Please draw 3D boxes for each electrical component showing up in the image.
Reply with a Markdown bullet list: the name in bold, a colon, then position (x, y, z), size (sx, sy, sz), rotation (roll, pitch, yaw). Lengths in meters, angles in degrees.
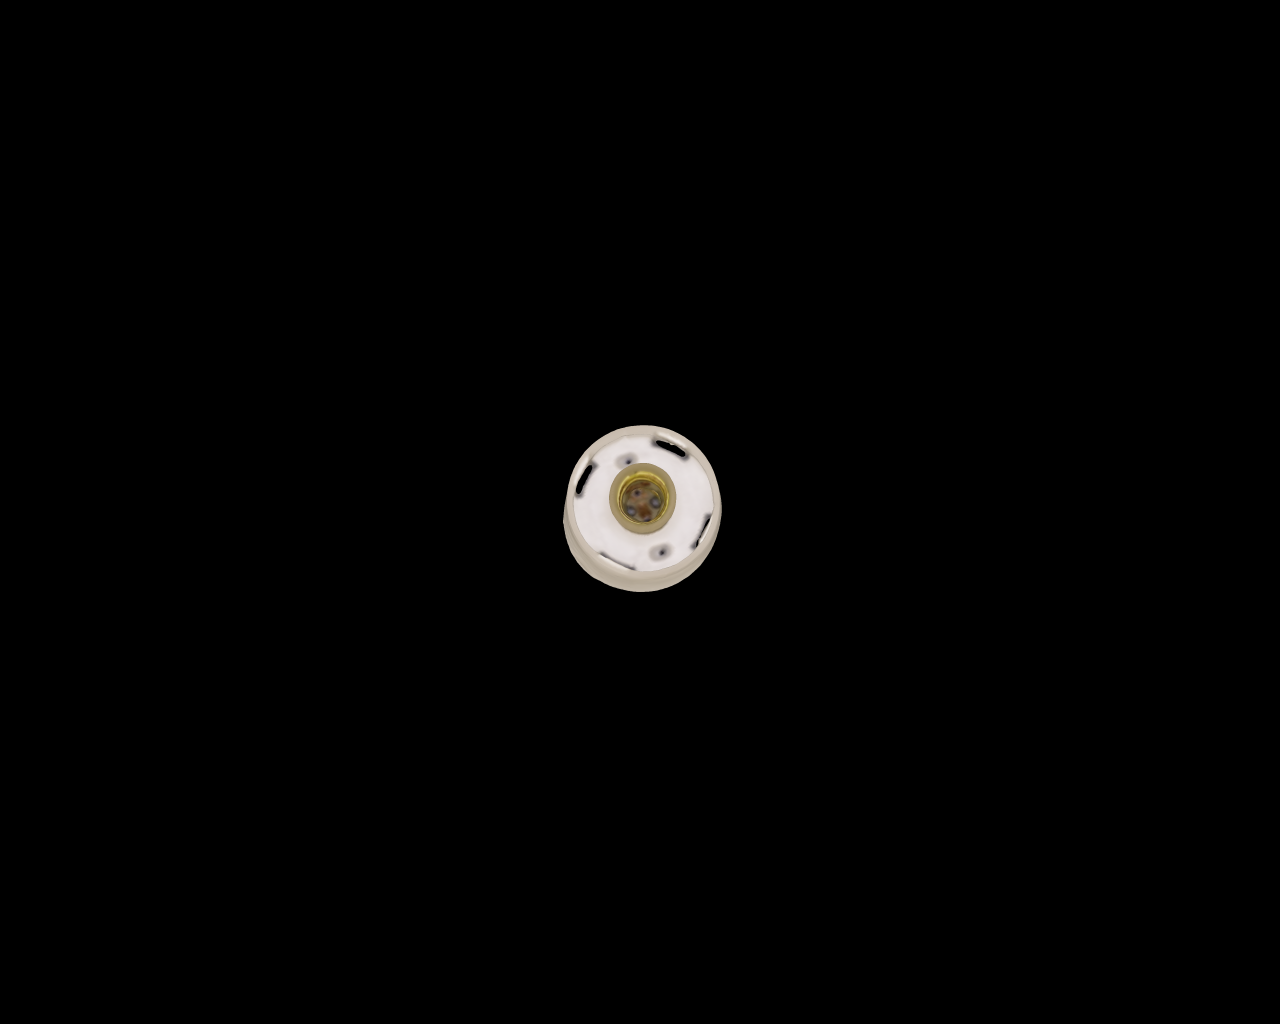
- **electrical component**: position (0.001, -0.003, 0.650), size (0.099, 0.099, 0.064), rotation (0, -12, 0)
